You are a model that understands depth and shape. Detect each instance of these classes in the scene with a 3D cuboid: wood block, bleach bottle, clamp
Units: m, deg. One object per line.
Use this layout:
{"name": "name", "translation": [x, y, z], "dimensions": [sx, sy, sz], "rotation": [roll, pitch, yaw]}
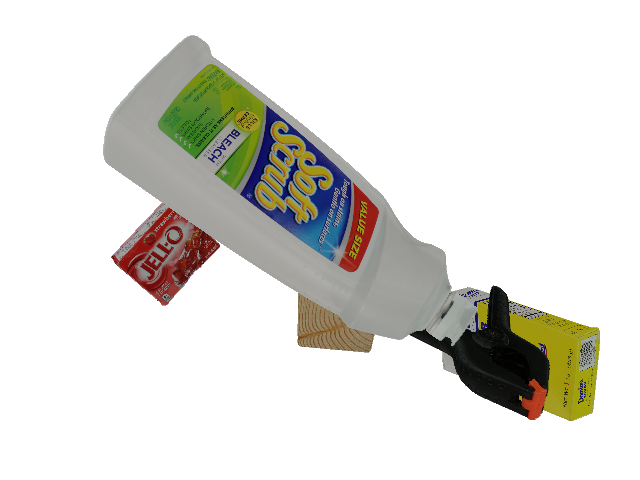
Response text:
{"name": "wood block", "translation": [0.032, 0.052, 1.339], "dimensions": [0.091, 0.090, 0.206], "rotation": [4, 22, 7]}
{"name": "bleach bottle", "translation": [-0.010, -0.022, 0.676], "dimensions": [0.251, 0.102, 0.068], "rotation": [34, -32, 5]}
{"name": "clamp", "translation": [0.149, 0.089, 0.919], "dimensions": [0.120, 0.039, 0.172], "rotation": [-18, 38, -26]}

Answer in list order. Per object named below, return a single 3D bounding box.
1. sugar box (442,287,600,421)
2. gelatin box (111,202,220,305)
{"name": "sugar box", "translation": [0.207, 0.116, 1.125], "dimensions": [0.048, 0.093, 0.177], "rotation": [-11, 19, -42]}
{"name": "gelatin box", "translation": [-0.162, 0.012, 1.120], "dimensions": [0.073, 0.089, 0.030], "rotation": [45, -5, -28]}
